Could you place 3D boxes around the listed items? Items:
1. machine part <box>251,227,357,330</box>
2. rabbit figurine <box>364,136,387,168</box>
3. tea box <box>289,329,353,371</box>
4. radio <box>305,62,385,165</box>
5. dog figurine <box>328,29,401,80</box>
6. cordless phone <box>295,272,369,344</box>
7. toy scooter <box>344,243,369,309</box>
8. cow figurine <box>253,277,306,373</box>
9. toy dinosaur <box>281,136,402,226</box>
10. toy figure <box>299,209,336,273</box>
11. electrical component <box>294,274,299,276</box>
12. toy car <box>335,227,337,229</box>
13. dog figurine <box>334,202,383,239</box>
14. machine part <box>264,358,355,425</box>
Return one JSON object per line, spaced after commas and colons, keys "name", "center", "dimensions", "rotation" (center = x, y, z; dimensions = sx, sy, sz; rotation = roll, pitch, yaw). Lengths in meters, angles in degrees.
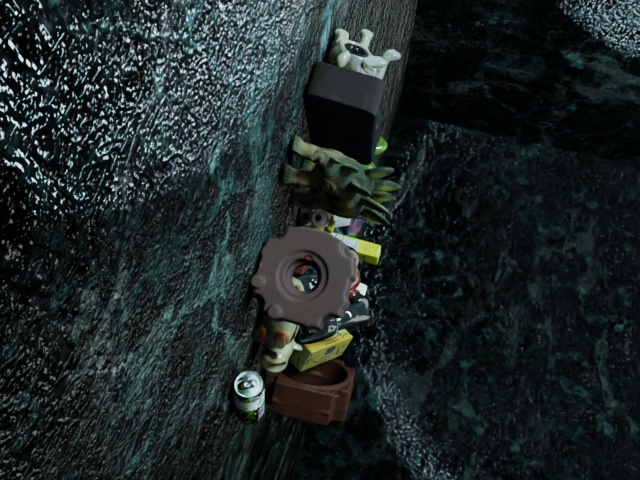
{"name": "machine part", "center": [-0.026, 0.062, 0.895], "dimensions": [0.056, 0.179, 0.179], "rotation": [63, 42, -75]}
{"name": "rabbit figurine", "center": [0.065, -0.204, 1.204], "dimensions": [0.170, 0.159, 0.121], "rotation": [-36, 153, -53]}
{"name": "tea box", "center": [-0.012, 0.243, 1.299], "dimensions": [0.169, 0.098, 0.068], "rotation": [-9, 134, -53]}
{"name": "radio", "center": [0.049, -0.228, 1.013], "dimensions": [0.229, 0.131, 0.073], "rotation": [76, 31, -73]}
{"name": "dog figurine", "center": [0.053, -0.308, 1.084], "dimensions": [0.172, 0.121, 0.190], "rotation": [-18, 149, -42]}
{"name": "cordless phone", "center": [0.018, 0.135, 1.159], "dimensions": [0.089, 0.184, 0.146], "rotation": [-38, -113, 58]}
{"name": "toy scooter", "center": [0.042, 0.088, 1.269], "dimensions": [0.075, 0.135, 0.183], "rotation": [-28, 110, -31]}
{"name": "cow figurine", "center": [-0.076, 0.165, 1.048], "dimensions": [0.127, 0.086, 0.194], "rotation": [-17, 121, -73]}
{"name": "toy dinosaur", "center": [0.046, -0.089, 1.014], "dimensions": [0.471, 0.199, 0.105], "rotation": [37, 71, -80]}
{"name": "toy figure", "center": [-0.014, -0.001, 1.183], "dimensions": [0.089, 0.082, 0.180], "rotation": [-108, -159, -70]}
{"name": "electrical component", "center": [-0.033, 0.109, 1.246], "dimensions": [0.102, 0.078, 0.045], "rotation": [-82, -173, -54]}
{"name": "toy car", "center": [-0.003, -0.004, 1.344], "dimensions": [0.202, 0.056, 0.073], "rotation": [-47, 157, -72]}
{"name": "dog figurine", "center": [0.111, -0.089, 1.587], "dimensions": [0.219, 0.108, 0.191], "rotation": [163, -61, -78]}
{"name": "machine part", "center": [-0.024, 0.340, 1.270], "dimensions": [0.201, 0.202, 0.087], "rotation": [-41, 142, -76]}
